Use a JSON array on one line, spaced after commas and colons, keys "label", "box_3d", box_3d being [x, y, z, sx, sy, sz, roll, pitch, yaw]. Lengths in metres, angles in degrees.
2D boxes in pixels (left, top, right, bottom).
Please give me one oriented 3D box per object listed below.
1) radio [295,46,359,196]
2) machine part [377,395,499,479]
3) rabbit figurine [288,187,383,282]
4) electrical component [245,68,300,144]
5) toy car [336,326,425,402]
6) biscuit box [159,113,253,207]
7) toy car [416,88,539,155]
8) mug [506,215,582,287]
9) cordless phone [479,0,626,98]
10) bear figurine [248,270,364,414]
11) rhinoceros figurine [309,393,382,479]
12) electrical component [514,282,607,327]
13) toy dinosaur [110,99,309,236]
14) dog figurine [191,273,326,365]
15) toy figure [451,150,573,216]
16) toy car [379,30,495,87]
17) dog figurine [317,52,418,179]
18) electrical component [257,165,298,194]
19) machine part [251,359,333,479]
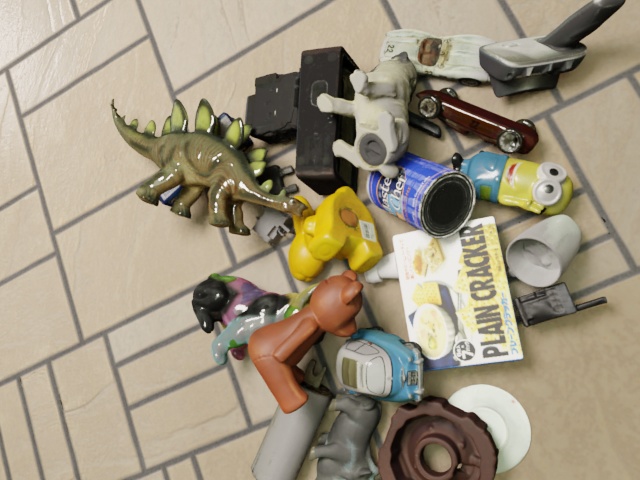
[{"label": "radio", "box_3d": [0.017, -0.198, 0.903, 0.073, 0.131, 0.229, -1, 82, 20]}, {"label": "machine part", "box_3d": [0.176, 0.323, 0.800, 0.180, 0.056, 0.179, -2, 85, 27]}, {"label": "rabbit figurine", "box_3d": [-0.002, -0.003, 0.885, 0.173, 0.122, 0.162, -47, 49, 42]}, {"label": "electrical component", "box_3d": [-0.075, -0.235, 0.962, 0.134, 0.058, 0.115, -3, 78, 37]}, {"label": "toy car", "box_3d": [0.079, 0.194, 0.811, 0.162, 0.103, 0.109, 6, 97, 58]}, {"label": "biscuit box", "box_3d": [-0.225, -0.145, 1.012, 0.202, 0.062, 0.059, -40, 73, 10]}, {"label": "toy car", "box_3d": [0.245, -0.188, 0.851, 0.202, 0.089, 0.053, 28, 128, 21]}, {"label": "mug", "box_3d": [0.331, 0.015, 0.791, 0.107, 0.109, 0.081, -32, 73, -32]}, {"label": "cordless phone", "box_3d": [0.330, -0.286, 0.772, 0.147, 0.184, 0.088, -11, 84, -10]}, {"label": "bear figurine", "box_3d": [-0.003, 0.140, 0.798, 0.196, 0.120, 0.131, -31, 101, -3]}, {"label": "rhinoceros figurine", "box_3d": [0.044, 0.336, 0.852, 0.112, 0.073, 0.190, 15, 85, 9]}, {"label": "electrical component", "box_3d": [0.347, 0.089, 0.783, 0.119, 0.074, 0.048, -23, 76, 18]}, {"label": "toy dinosaur", "box_3d": [-0.220, -0.137, 0.928, 0.472, 0.105, 0.198, 20, 83, 22]}, {"label": "dog figurine", "box_3d": [-0.087, 0.110, 0.910, 0.219, 0.108, 0.191, -29, 72, 8]}, {"label": "toy figure", "box_3d": [0.292, -0.090, 0.826, 0.180, 0.089, 0.082, 14, 100, 28]}, {"label": "toy car", "box_3d": [0.199, -0.306, 0.899, 0.202, 0.056, 0.073, 13, 86, 20]}, {"label": "dog figurine", "box_3d": [0.112, -0.195, 0.831, 0.121, 0.190, 0.172, -7, 106, 44]}, {"label": "electrical component", "box_3d": [-0.088, -0.101, 0.981, 0.094, 0.021, 0.063, -15, 78, 15]}, {"label": "machine part", "box_3d": [-0.046, 0.313, 0.878, 0.079, 0.079, 0.243, 23, 89, 20]}]
